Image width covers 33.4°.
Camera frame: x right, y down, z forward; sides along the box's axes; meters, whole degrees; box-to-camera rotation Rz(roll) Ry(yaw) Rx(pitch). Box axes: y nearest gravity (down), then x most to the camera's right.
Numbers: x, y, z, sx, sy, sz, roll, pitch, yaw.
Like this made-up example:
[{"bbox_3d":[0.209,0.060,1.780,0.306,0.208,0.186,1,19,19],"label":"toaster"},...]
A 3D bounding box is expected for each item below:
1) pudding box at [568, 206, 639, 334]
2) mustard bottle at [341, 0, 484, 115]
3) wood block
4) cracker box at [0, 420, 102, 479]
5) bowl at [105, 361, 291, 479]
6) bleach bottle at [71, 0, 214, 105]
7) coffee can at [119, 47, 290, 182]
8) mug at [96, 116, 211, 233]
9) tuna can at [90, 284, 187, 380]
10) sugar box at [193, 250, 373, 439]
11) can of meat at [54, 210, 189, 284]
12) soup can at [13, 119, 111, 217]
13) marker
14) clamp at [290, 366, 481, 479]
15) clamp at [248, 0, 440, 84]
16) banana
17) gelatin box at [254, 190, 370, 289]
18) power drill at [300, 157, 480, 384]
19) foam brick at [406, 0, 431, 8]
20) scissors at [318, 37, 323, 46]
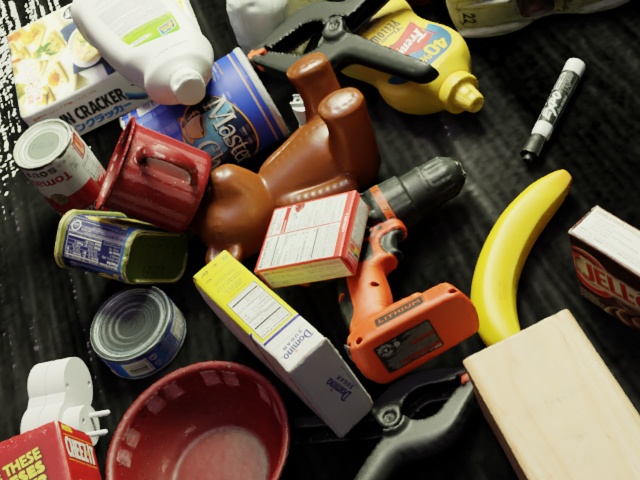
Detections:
[{"bbox_3d":[0.247,0.035,0.815,0.039,0.090,0.114,-45,51,-13],"label":"pudding box"},{"bbox_3d":[0.093,-0.176,1.061,0.096,0.058,0.192,-41,51,-8],"label":"mustard bottle"},{"bbox_3d":[0.190,0.164,0.744,0.090,0.090,0.206,-27,49,2],"label":"wood block"},{"bbox_3d":[-0.238,0.273,0.830,0.164,0.072,0.214,-23,65,6],"label":"cracker box"},{"bbox_3d":[-0.092,0.182,0.875,0.162,0.055,0.162,-12,52,15],"label":"bowl"},{"bbox_3d":[-0.173,-0.194,1.068,0.102,0.068,0.251,-33,39,-3],"label":"bleach bottle"},{"bbox_3d":[-0.116,-0.114,1.076,0.140,0.102,0.103,-31,49,0],"label":"coffee can"},{"bbox_3d":[-0.147,-0.060,0.975,0.117,0.081,0.093,-35,38,61],"label":"mug"},{"bbox_3d":[-0.170,0.085,0.997,0.086,0.033,0.086,-12,52,15],"label":"tuna can"},{"bbox_3d":[-0.033,0.082,0.878,0.048,0.093,0.176,-43,39,-11],"label":"sugar box"},{"bbox_3d":[-0.186,0.008,1.018,0.084,0.101,0.057,14,95,28],"label":"can of meat"},{"bbox_3d":[-0.262,-0.069,1.106,0.068,0.102,0.068,-11,52,15],"label":"soup can"},{"bbox_3d":[0.215,-0.119,0.990,0.020,0.020,0.121,15,63,32],"label":"marker"},{"bbox_3d":[0.058,0.159,0.837,0.171,0.039,0.120,-26,46,6],"label":"clamp"},{"bbox_3d":[0.026,-0.196,1.049,0.210,0.036,0.164,-18,56,22],"label":"clamp"},{"bbox_3d":[0.166,0.022,0.897,0.070,0.037,0.197,6,58,17],"label":"banana"},{"bbox_3d":[-0.006,0.001,0.915,0.089,0.030,0.073,-12,45,30],"label":"gelatin box"},{"bbox_3d":[0.067,0.021,0.910,0.184,0.057,0.188,-32,37,7],"label":"power drill"},{"bbox_3d":[0.087,-0.288,1.126,0.051,0.078,0.053,-9,59,3],"label":"foam brick"},{"bbox_3d":[0.037,-0.297,1.203,0.201,0.016,0.096,-46,49,-13],"label":"scissors"}]
